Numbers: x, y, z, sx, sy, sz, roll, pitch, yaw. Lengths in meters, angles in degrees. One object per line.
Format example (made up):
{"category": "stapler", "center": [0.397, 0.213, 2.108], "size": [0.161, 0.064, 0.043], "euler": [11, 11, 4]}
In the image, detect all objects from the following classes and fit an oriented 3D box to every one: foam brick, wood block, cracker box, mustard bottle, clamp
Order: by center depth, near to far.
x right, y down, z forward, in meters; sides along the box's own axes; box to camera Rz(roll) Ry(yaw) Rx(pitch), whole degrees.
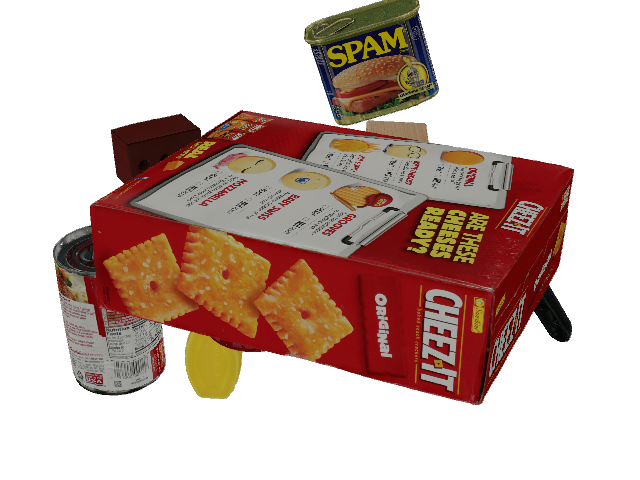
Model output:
{"category": "cracker box", "center": [0.011, -0.001, 0.578], "size": [0.214, 0.072, 0.164], "euler": [13, 28, 22]}
{"category": "clamp", "center": [0.163, 0.026, 0.946], "size": [0.120, 0.171, 0.039], "euler": [-21, 7, -40]}
{"category": "foam brick", "center": [-0.161, -0.087, 1.057], "size": [0.078, 0.053, 0.051], "euler": [-17, 31, -22]}
{"category": "mustard bottle", "center": [-0.104, 0.084, 1.176], "size": [0.058, 0.096, 0.191], "euler": [1, 27, 4]}
{"category": "wood block", "center": [0.107, -0.088, 1.507], "size": [0.091, 0.090, 0.206], "euler": [4, 29, 0]}

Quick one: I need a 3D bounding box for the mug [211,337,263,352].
{"category": "mug", "center": [-0.048, 0.046, 0.918], "size": [0.117, 0.081, 0.093], "euler": [17, 29, 24]}

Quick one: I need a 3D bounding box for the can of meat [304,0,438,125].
{"category": "can of meat", "center": [0.046, -0.156, 0.929], "size": [0.102, 0.084, 0.057], "euler": [-15, 28, 9]}

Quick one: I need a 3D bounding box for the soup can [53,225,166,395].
{"category": "soup can", "center": [-0.145, 0.048, 0.743], "size": [0.068, 0.102, 0.068], "euler": [-1, 29, 0]}
